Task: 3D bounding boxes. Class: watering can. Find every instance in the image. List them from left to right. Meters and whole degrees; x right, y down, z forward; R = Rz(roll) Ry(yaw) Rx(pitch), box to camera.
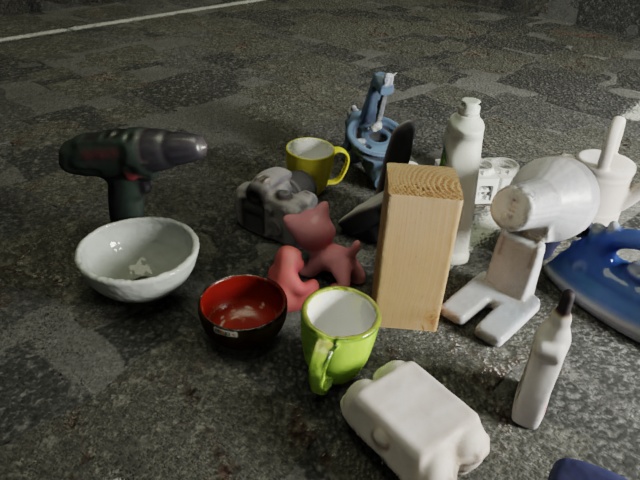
[{"bbox_3d":[0.504,-0.121,1.002,0.172,0.194,0.101,9,34,10],"label":"watering can"}]

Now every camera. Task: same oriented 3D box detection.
[{"bbox_3d":[-0.053,-0.072,0.967,0.142,0.101,0.137,23,38,27],"label":"camera"}]

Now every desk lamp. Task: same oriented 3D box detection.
[{"bbox_3d":[0.275,0.003,0.778,0.117,0.214,0.204,28,41,33],"label":"desk lamp"}]

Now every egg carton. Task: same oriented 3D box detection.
[{"bbox_3d":[0.096,0.195,0.603,0.107,0.069,0.149,-22,41,-33],"label":"egg carton"}]

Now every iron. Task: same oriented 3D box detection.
[{"bbox_3d":[0.444,0.044,0.795,0.119,0.141,0.257,-26,43,-36],"label":"iron"}]

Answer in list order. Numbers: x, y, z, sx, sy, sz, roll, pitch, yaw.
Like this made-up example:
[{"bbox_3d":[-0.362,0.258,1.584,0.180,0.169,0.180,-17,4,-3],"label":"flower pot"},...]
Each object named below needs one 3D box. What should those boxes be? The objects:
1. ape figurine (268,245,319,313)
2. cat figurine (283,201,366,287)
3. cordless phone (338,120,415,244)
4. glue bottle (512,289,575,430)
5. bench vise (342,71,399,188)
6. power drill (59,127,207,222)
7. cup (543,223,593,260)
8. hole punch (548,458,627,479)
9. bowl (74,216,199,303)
[{"bbox_3d":[-0.042,0.049,0.793,0.076,0.092,0.077,-22,41,-33],"label":"ape figurine"},{"bbox_3d":[0.008,0.003,0.843,0.127,0.118,0.067,25,39,30],"label":"cat figurine"},{"bbox_3d":[0.103,-0.100,0.946,0.093,0.185,0.148,22,38,27],"label":"cordless phone"},{"bbox_3d":[0.250,0.125,0.628,0.037,0.173,0.078,17,36,21],"label":"glue bottle"},{"bbox_3d":[0.090,-0.232,1.113,0.122,0.220,0.206,-20,40,-30],"label":"bench vise"},{"bbox_3d":[-0.268,-0.073,0.854,0.229,0.208,0.076,9,34,10],"label":"power drill"},{"bbox_3d":[0.369,-0.012,0.916,0.117,0.095,0.092,26,40,31],"label":"cup"},{"bbox_3d":[0.239,0.262,0.493,0.108,0.091,0.101,20,37,23],"label":"hole punch"},{"bbox_3d":[-0.251,0.038,0.808,0.167,0.075,0.167,2,33,-1],"label":"bowl"}]
